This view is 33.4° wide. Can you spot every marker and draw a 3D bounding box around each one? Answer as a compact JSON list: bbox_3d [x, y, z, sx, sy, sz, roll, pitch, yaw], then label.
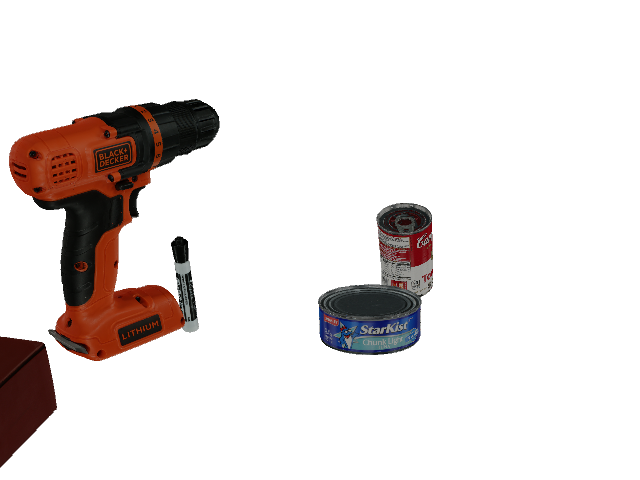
[{"bbox_3d":[-0.153,0.049,1.208,0.020,0.121,0.020,-3,30,1],"label":"marker"}]

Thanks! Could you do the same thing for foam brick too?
[{"bbox_3d":[-0.213,0.103,0.677,0.053,0.051,0.078,6,29,22],"label":"foam brick"}]

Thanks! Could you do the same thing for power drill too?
[{"bbox_3d":[-0.151,-0.013,0.842,0.184,0.188,0.057,-20,27,-41],"label":"power drill"}]

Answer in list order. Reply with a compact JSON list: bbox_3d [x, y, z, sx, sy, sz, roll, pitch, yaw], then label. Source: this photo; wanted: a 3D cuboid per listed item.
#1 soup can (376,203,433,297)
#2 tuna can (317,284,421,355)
[{"bbox_3d":[0.106,0.014,1.328,0.068,0.102,0.068,-4,34,2],"label":"soup can"},{"bbox_3d":[0.041,0.065,0.886,0.086,0.034,0.086,-1,15,0],"label":"tuna can"}]
